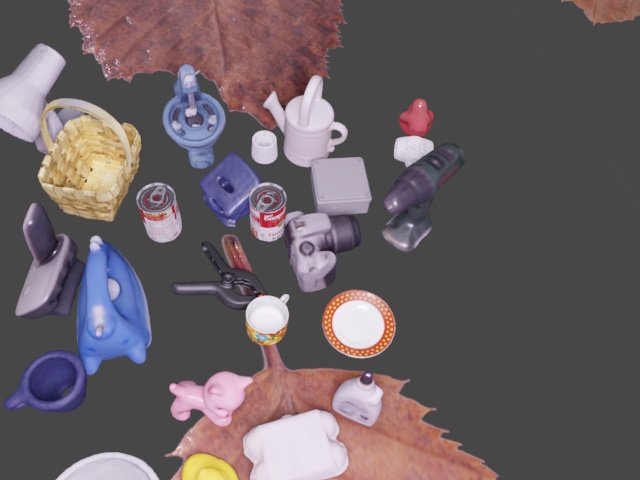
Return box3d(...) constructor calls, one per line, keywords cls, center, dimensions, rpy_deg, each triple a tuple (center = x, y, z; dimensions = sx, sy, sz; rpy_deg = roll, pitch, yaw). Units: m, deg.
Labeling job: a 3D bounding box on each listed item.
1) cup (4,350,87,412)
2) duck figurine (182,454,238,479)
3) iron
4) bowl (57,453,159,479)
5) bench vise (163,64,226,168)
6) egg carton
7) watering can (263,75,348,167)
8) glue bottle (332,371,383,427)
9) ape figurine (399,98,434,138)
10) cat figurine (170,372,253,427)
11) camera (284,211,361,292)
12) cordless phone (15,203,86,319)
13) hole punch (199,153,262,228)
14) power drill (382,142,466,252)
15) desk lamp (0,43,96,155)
box3d(cls="cup", center=(-0.407, 0.234, 0.874), dimensions=(0.118, 0.095, 0.091), rpy_deg=(-28, 64, -21))
box3d(cls="duck figurine", center=(-0.159, 0.352, 0.828), dimensions=(0.078, 0.086, 0.104), rpy_deg=(-37, 68, -24))
box3d(cls="iron", center=(-0.358, 0.081, 0.948), dimensions=(0.119, 0.141, 0.258), rpy_deg=(-12, 60, -12))
box3d(cls="bowl", center=(-0.297, 0.389, 0.798), dimensions=(0.167, 0.075, 0.167), rpy_deg=(3, 58, -4))
box3d(cls="bench vise", center=(-0.269, -0.277, 1.137), dimensions=(0.122, 0.220, 0.207), rpy_deg=(-28, 64, -21))
box3d(cls="egg carton", center=(-0.038, 0.321, 0.870), dimensions=(0.150, 0.069, 0.107), rpy_deg=(-13, 60, -13))
box3d(cls="watering can", center=(-0.030, -0.247, 1.156), dimensions=(0.173, 0.194, 0.101), rpy_deg=(2, 57, -4))
box3d(cls="glue bottle", center=(0.063, 0.235, 0.872), dimensions=(0.078, 0.173, 0.037), rpy_deg=(24, 59, 10))
box3d(cls="ape figurine", center=(0.214, -0.273, 1.257), dimensions=(0.078, 0.092, 0.076), rpy_deg=(8, 57, 0))
box3d(cls="cat figurine", center=(-0.169, 0.237, 0.881), dimensions=(0.128, 0.118, 0.067), rpy_deg=(7, 57, -1))
box3d(cls="camera", center=(0.010, 0.004, 1.056), dimensions=(0.137, 0.101, 0.143), rpy_deg=(-12, 60, -12))
box3d(cls="cordless phone", center=(-0.464, 0.036, 0.940), dimensions=(0.094, 0.185, 0.147), rpy_deg=(2, 57, -4))
box3d(cls="hole punch", center=(-0.172, -0.097, 1.109), dimensions=(0.101, 0.091, 0.108), rpy_deg=(-34, 66, -23))
box3d(cls="power drill", center=(0.178, -0.073, 1.057), dimensions=(0.075, 0.208, 0.230), rpy_deg=(36, 61, 17))
box3d(cls="desk lamp", center=(-0.536, -0.255, 1.101), dimensions=(0.117, 0.213, 0.203), rpy_deg=(24, 59, 10))
